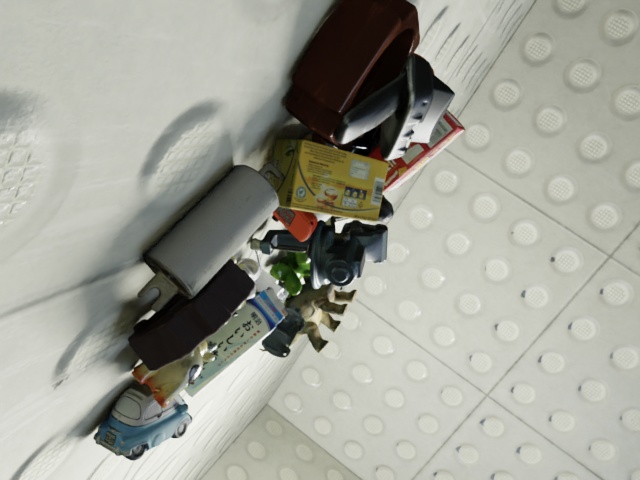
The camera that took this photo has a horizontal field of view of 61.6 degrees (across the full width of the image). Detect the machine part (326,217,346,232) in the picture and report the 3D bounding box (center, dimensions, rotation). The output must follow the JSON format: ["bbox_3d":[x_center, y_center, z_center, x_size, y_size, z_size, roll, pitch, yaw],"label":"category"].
[{"bbox_3d":[0.054,-0.066,1.180,0.139,0.084,0.039,-14,-168,-1],"label":"machine part"}]

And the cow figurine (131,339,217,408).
[{"bbox_3d":[-0.225,0.187,0.852,0.127,0.085,0.195,-39,-177,-18],"label":"cow figurine"}]

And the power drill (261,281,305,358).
[{"bbox_3d":[-0.125,0.203,1.219,0.232,0.086,0.207,-59,-161,-11],"label":"power drill"}]

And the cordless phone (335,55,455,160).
[{"bbox_3d":[0.086,-0.159,0.751,0.184,0.089,0.146,-36,164,-27],"label":"cordless phone"}]

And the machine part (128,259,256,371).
[{"bbox_3d":[-0.172,0.096,0.723,0.179,0.056,0.179,-35,-168,8],"label":"machine part"}]

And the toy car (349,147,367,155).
[{"bbox_3d":[0.058,-0.133,1.154,0.202,0.073,0.056,-50,168,-24],"label":"toy car"}]

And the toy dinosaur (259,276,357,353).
[{"bbox_3d":[-0.042,0.196,1.432,0.105,0.199,0.471,-43,165,-52],"label":"toy dinosaur"}]

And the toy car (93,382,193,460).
[{"bbox_3d":[-0.291,0.283,0.894,0.161,0.109,0.102,-13,115,-59],"label":"toy car"}]

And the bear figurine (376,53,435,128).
[{"bbox_3d":[0.118,-0.244,0.944,0.196,0.120,0.132,-46,171,-30],"label":"bear figurine"}]

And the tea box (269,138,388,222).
[{"bbox_3d":[0.012,-0.084,0.784,0.169,0.068,0.098,10,93,-38],"label":"tea box"}]

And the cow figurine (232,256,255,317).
[{"bbox_3d":[-0.164,0.095,0.904,0.098,0.068,0.167,-44,163,-25],"label":"cow figurine"}]

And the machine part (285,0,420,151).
[{"bbox_3d":[0.048,-0.233,0.742,0.201,0.087,0.201,-57,170,8],"label":"machine part"}]

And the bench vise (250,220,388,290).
[{"bbox_3d":[-0.002,0.006,0.968,0.224,0.241,0.128,-71,162,-54],"label":"bench vise"}]

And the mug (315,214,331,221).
[{"bbox_3d":[-0.014,-0.060,1.057,0.107,0.081,0.109,-53,175,35],"label":"mug"}]

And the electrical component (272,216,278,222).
[{"bbox_3d":[-0.055,-0.072,0.985,0.094,0.021,0.063,-57,170,2],"label":"electrical component"}]

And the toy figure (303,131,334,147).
[{"bbox_3d":[-0.020,-0.132,0.842,0.154,0.064,0.057,-53,132,-34],"label":"toy figure"}]

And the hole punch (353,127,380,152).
[{"bbox_3d":[0.112,-0.222,1.081,0.116,0.092,0.142,-48,165,-51],"label":"hole punch"}]

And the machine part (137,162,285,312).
[{"bbox_3d":[-0.131,-0.013,0.667,0.243,0.079,0.079,-50,169,-23],"label":"machine part"}]

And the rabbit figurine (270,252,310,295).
[{"bbox_3d":[-0.041,0.057,1.229,0.170,0.121,0.159,-43,-173,43],"label":"rabbit figurine"}]
